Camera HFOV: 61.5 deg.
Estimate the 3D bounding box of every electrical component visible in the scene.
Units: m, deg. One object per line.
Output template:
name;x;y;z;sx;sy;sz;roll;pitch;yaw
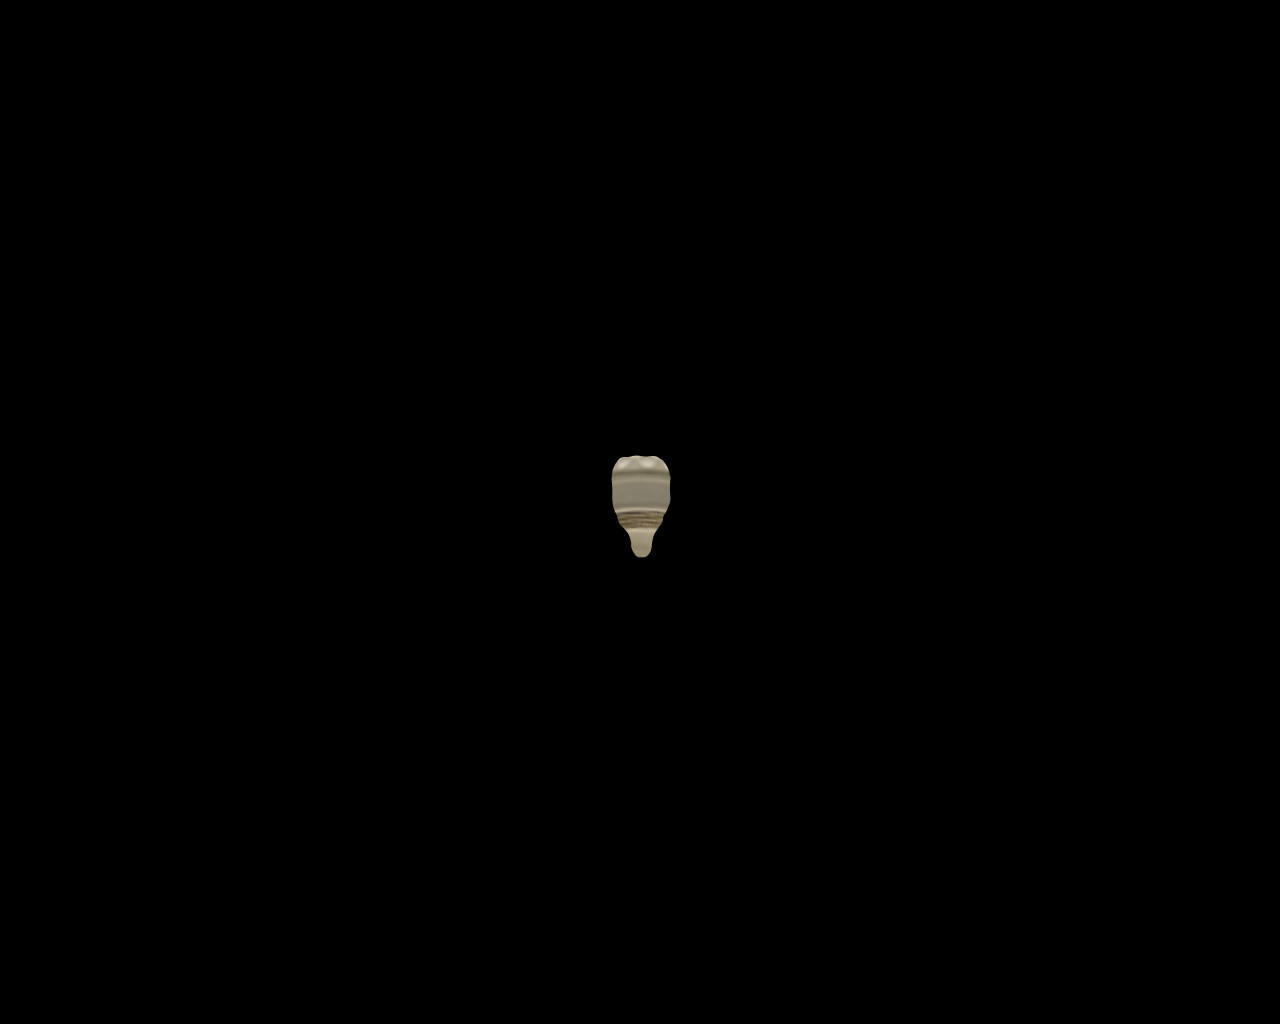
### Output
electrical component;0.001;-0.003;0.650;0.035;0.061;0.035;0;-5;0
